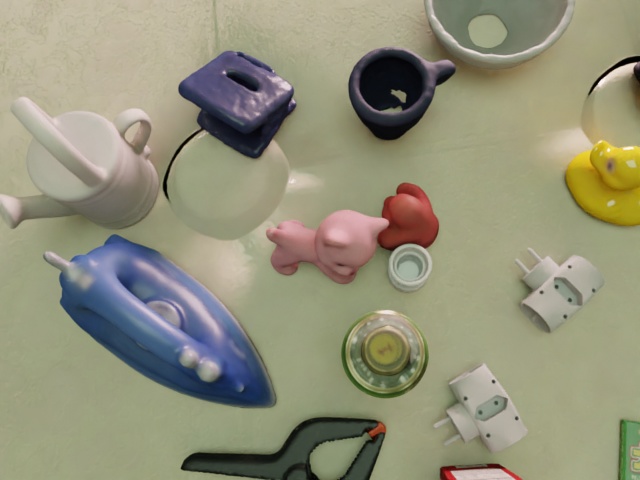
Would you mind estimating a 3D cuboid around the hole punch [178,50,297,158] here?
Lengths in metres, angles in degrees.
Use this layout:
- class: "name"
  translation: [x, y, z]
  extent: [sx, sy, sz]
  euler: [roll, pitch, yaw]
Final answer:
- class: "hole punch"
  translation: [-0.093, -0.168, 0.660]
  extent: [0.108, 0.091, 0.101]
  euler: [32, 81, 11]

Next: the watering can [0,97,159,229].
- class: "watering can"
  translation: [-0.255, -0.077, 0.598]
  extent: [0.100, 0.194, 0.173]
  euler: [25, 80, 10]

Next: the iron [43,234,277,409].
- class: "iron"
  translation: [-0.158, 0.090, 0.577]
  extent: [0.258, 0.141, 0.119]
  euler: [33, 81, 11]

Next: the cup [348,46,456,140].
- class: "cup"
  translation: [0.091, -0.158, 0.641]
  extent: [0.117, 0.095, 0.091]
  euler: [-21, 75, 0]

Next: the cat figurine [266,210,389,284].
- class: "cat figurine"
  translation: [0.005, 0.002, 0.597]
  extent: [0.127, 0.118, 0.067]
  euler: [6, 77, 6]

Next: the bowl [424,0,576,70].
- class: "bowl"
  translation: [0.202, -0.264, 0.668]
  extent: [0.167, 0.075, 0.167]
  euler: [-1, 76, 5]

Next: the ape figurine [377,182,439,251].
- class: "ape figurine"
  translation: [0.091, -0.025, 0.610]
  extent: [0.076, 0.092, 0.078]
  euler: [41, 83, 13]

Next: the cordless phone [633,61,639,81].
- class: "cordless phone"
  translation: [0.420, -0.203, 0.578]
  extent: [0.147, 0.185, 0.094]
  euler: [-23, 75, -1]

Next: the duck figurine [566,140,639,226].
- class: "duck figurine"
  translation: [0.320, -0.065, 0.604]
  extent: [0.104, 0.086, 0.077]
  euler: [41, 83, 13]
